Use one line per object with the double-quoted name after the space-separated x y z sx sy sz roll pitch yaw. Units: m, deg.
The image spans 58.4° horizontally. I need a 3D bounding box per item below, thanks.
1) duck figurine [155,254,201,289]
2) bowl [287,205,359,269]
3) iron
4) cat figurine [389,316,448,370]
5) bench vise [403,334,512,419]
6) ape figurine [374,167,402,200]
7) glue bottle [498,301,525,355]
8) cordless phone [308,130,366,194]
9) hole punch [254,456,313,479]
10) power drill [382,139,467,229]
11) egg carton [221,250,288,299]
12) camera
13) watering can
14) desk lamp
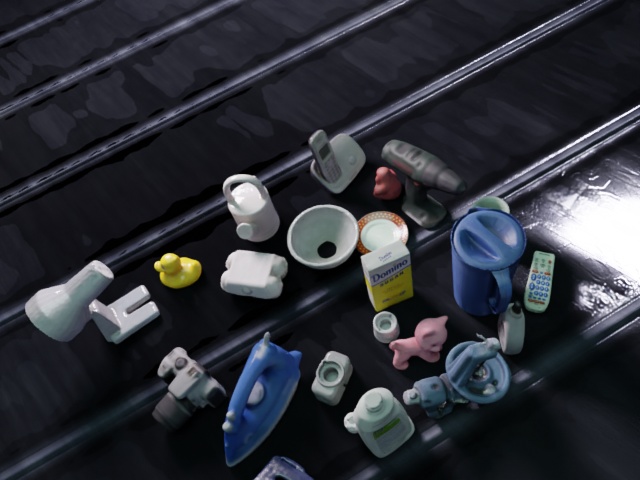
-0.338 0.064 1.351 0.104 0.086 0.077 -8 57 6 "duck figurine"
0.012 0.005 1.326 0.167 0.075 0.167 -5 58 8 "bowl"
-0.136 0.309 1.126 0.118 0.142 0.258 16 63 20 "iron"
0.200 0.200 1.142 0.128 0.118 0.067 -16 57 1 "cat figurine"
0.259 0.255 1.035 0.207 0.220 0.121 -35 58 -11 "bench vise"
0.158 -0.142 1.379 0.078 0.092 0.076 -42 60 -15 "ape figurine"
0.371 0.158 1.102 0.037 0.173 0.078 -10 57 5 "glue bottle"
0.036 -0.216 1.392 0.094 0.185 0.148 27 67 25 "cordless phone"
-0.068 0.456 1.051 0.108 0.091 0.101 24 66 24 "hole punch"
0.234 -0.121 1.281 0.076 0.209 0.229 -40 60 -14 "power drill"
-0.151 0.081 1.313 0.150 0.069 0.107 5 60 14 "egg carton"
-0.290 0.313 1.178 0.142 0.101 0.137 33 70 27 "camera"
-0.162 -0.080 1.341 0.101 0.194 0.172 -23 57 -3 "watering can"
-0.496 0.143 1.256 0.203 0.214 0.117 -35 58 -11 "desk lamp"
